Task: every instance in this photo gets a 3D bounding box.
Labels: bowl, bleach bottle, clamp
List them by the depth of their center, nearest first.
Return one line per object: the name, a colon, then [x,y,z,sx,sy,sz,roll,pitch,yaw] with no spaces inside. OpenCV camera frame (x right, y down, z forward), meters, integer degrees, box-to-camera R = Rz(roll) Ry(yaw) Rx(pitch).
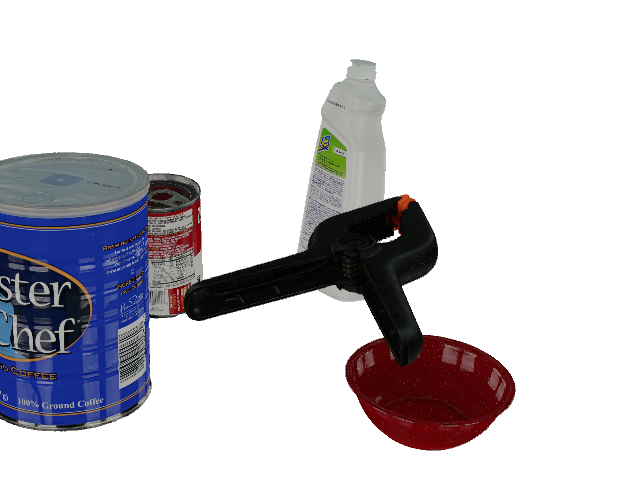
clamp: [0.013,0.017,0.744,0.165,0.036,0.209,8,27,18]
bowl: [0.103,0.152,1.023,0.162,0.055,0.162,3,25,-2]
bleach bottle: [0.033,-0.068,1.158,0.067,0.251,0.103,-6,23,-39]

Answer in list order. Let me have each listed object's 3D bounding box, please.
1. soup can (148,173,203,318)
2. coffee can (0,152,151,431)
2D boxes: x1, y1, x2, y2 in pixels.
soup can: [-0.131,0.005,0.879,0.068,0.102,0.068,1,28,-1]
coffee can: [-0.154,0.028,0.643,0.103,0.140,0.103,2,21,-1]
